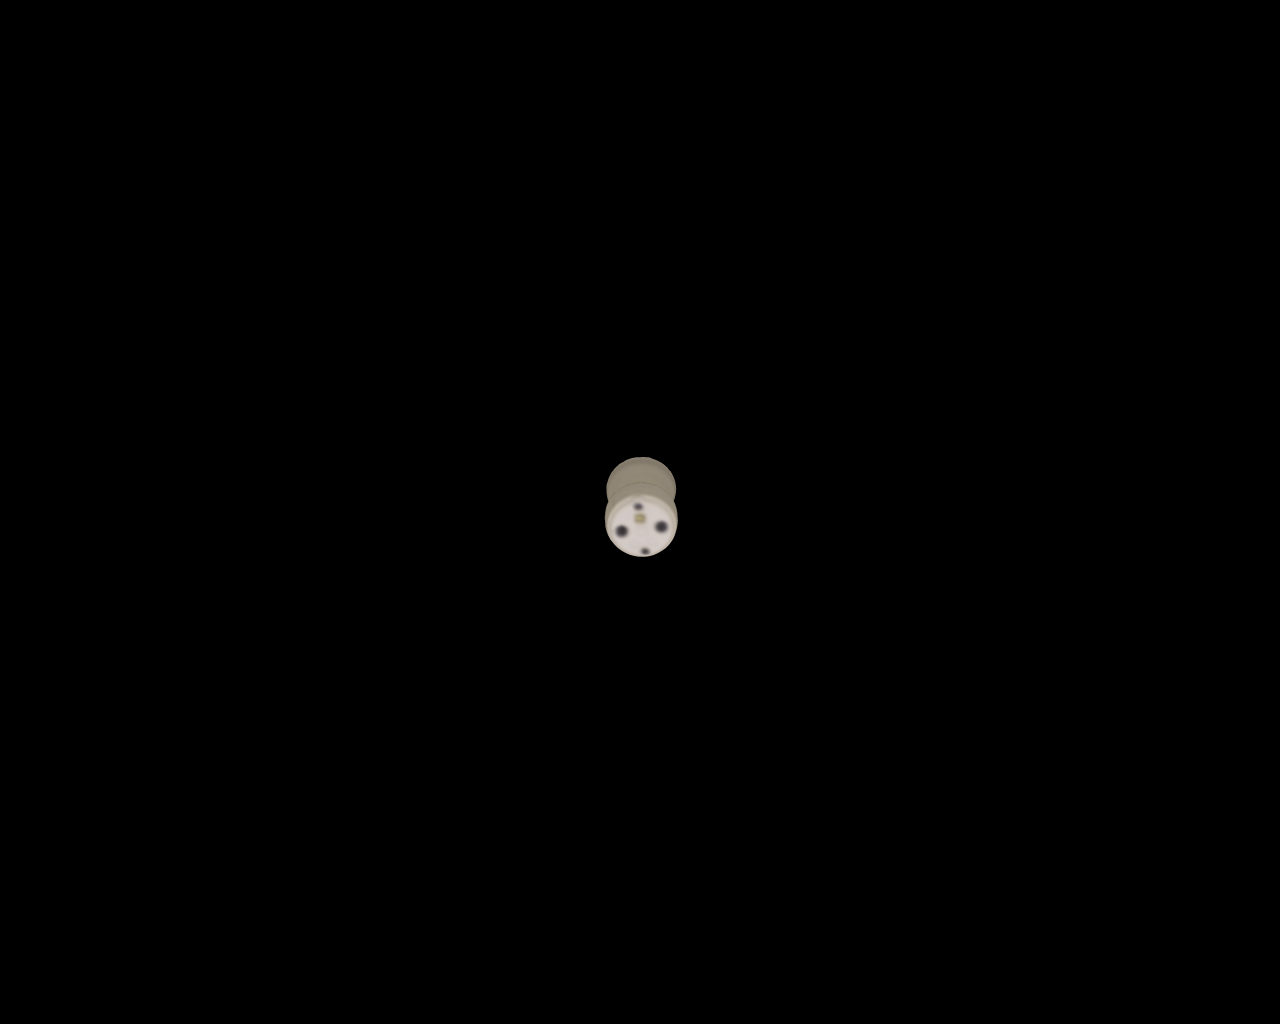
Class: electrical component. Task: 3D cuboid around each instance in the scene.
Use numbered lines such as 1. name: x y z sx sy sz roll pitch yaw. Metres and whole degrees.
1. electrical component: 0.001 -0.003 0.650 0.045 0.044 0.055 0 28 0
